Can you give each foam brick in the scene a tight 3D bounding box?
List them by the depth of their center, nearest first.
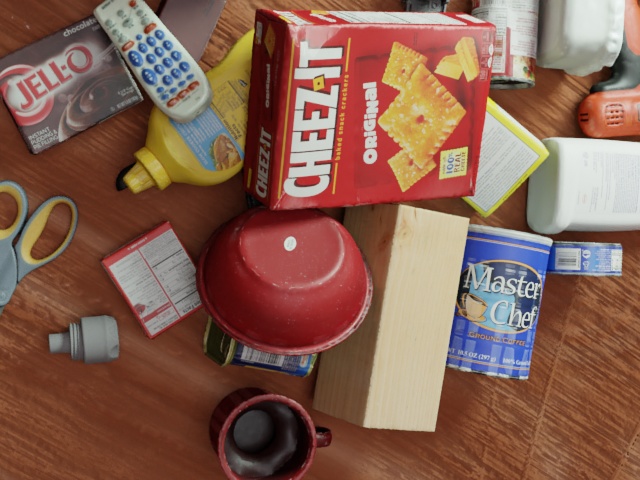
[{"bbox_3d":[-0.128,-0.196,0.988,0.053,0.051,0.078,27,85,-16],"label":"foam brick"}]

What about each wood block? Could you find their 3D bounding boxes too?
[{"bbox_3d":[0.067,0.072,1.024,0.090,0.090,0.206,10,89,-34],"label":"wood block"}]

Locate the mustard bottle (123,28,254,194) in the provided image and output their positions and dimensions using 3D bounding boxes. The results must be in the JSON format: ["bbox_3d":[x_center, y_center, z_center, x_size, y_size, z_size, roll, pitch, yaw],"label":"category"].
[{"bbox_3d":[-0.095,-0.105,0.959,0.191,0.058,0.096,-38,101,-11],"label":"mustard bottle"}]

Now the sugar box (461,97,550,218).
[{"bbox_3d":[0.130,-0.111,1.055,0.176,0.048,0.093,39,107,-12],"label":"sugar box"}]

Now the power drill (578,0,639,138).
[{"bbox_3d":[0.355,-0.203,1.124,0.184,0.057,0.188,-7,94,-16],"label":"power drill"}]

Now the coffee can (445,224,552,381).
[{"bbox_3d":[0.167,0.060,1.056,0.102,0.103,0.140,10,89,-16],"label":"coffee can"}]

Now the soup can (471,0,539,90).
[{"bbox_3d":[0.183,-0.206,1.069,0.068,0.069,0.102,3,91,-16],"label":"soup can"}]

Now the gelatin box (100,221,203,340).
[{"bbox_3d":[-0.152,0.038,1.001,0.073,0.030,0.089,-33,98,-13],"label":"gelatin box"}]

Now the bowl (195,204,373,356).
[{"bbox_3d":[-0.028,0.020,0.943,0.162,0.055,0.162,5,53,-7],"label":"bowl"}]

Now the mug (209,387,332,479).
[{"bbox_3d":[-0.047,0.185,1.009,0.117,0.082,0.093,-1,92,-16],"label":"mug"}]

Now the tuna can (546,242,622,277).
[{"bbox_3d":[0.265,0.019,1.091,0.086,0.086,0.034,2,90,-16],"label":"tuna can"}]

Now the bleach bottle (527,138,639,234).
[{"bbox_3d":[0.345,-0.050,1.125,0.250,0.068,0.102,4,92,-18],"label":"bleach bottle"}]

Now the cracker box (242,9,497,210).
[{"bbox_3d":[0.046,-0.117,0.947,0.213,0.072,0.164,-5,113,-27],"label":"cracker box"}]

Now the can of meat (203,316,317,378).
[{"bbox_3d":[-0.055,0.092,0.995,0.083,0.102,0.057,13,89,-18],"label":"can of meat"}]

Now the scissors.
[{"bbox_3d":[-0.301,0.032,0.966,0.096,0.016,0.201,40,81,-12],"label":"scissors"}]

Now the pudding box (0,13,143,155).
[{"bbox_3d":[-0.231,-0.141,0.967,0.113,0.039,0.090,-29,99,-14],"label":"pudding box"}]

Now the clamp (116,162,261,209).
[{"bbox_3d":[-0.087,-0.099,1.011,0.164,0.036,0.210,22,87,-15],"label":"clamp"}]
